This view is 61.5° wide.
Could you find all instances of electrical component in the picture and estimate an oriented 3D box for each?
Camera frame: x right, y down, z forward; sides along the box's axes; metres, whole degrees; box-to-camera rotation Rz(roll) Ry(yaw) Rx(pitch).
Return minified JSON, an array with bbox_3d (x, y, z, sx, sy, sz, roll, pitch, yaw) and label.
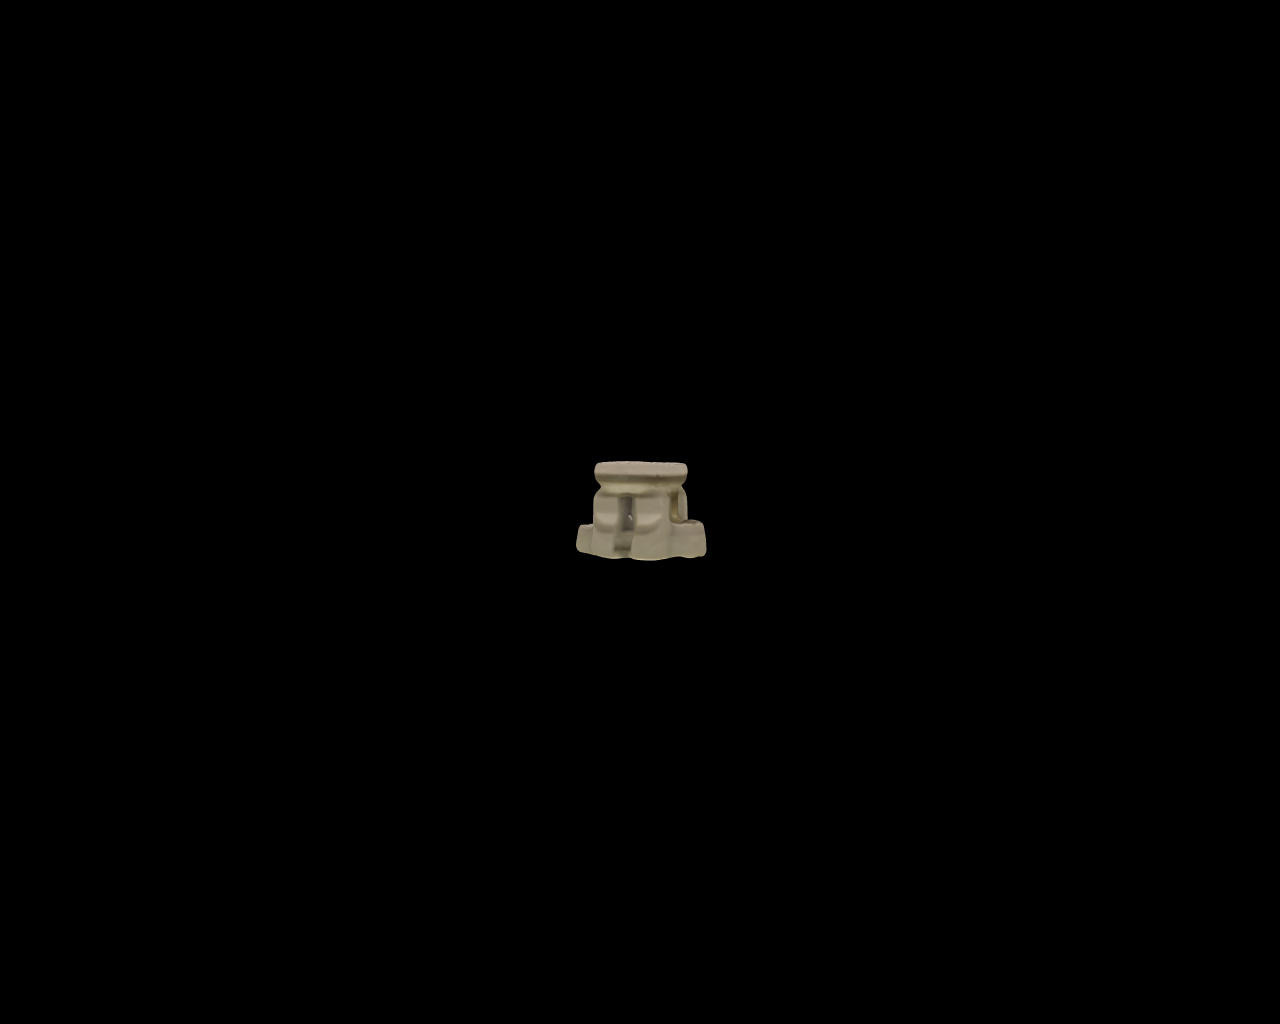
[{"bbox_3d":[0.001,-0.003,0.650,0.078,0.057,0.058,2,4,23],"label":"electrical component"}]
